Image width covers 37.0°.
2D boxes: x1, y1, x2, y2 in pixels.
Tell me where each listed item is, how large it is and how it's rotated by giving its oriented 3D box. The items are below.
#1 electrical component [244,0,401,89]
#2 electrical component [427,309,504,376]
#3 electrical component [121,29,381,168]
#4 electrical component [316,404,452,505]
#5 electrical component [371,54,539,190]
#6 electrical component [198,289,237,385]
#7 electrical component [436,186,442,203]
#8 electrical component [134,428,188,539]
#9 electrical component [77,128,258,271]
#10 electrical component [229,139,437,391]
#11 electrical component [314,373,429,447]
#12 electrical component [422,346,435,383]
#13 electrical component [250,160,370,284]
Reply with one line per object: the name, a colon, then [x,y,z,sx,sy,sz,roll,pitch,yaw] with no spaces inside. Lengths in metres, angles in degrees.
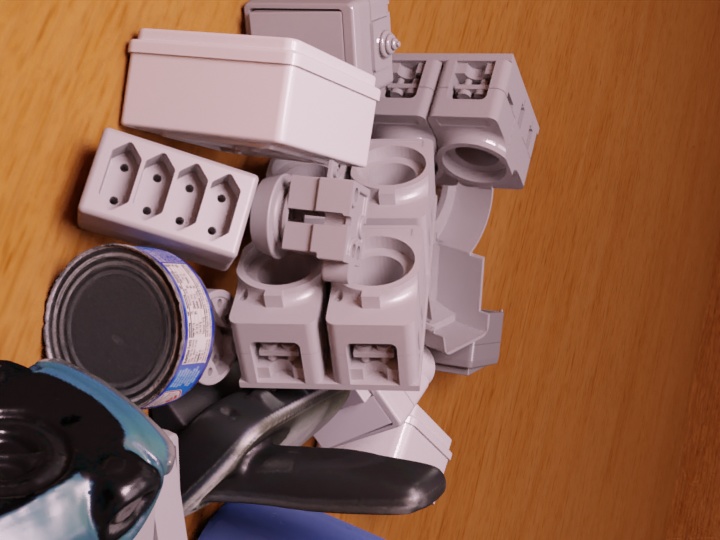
electrical component: [-0.022,-0.145,0.693,0.061,0.096,0.061,-38,130,-55]
electrical component: [0.096,0.065,1.030,0.096,0.062,0.061,3,93,-64]
electrical component: [-0.060,-0.096,0.613,0.109,0.109,0.056,5,94,-64]
electrical component: [0.022,0.143,0.877,0.113,0.078,0.057,50,55,-57]
electrical component: [0.042,-0.103,0.772,0.089,0.150,0.061,54,48,-55]
electrical component: [-0.103,0.036,0.625,0.055,0.047,0.055,-26,119,-60]
electrical component: [0.082,-0.072,0.998,0.035,0.035,0.061,10,85,-64]
electrical component: [-0.131,0.136,0.576,0.062,0.061,0.096,-25,119,-61]
electrical component: [-0.106,-0.032,0.584,0.076,0.083,0.047,142,-36,-71]
electrical component: [-0.010,-0.013,0.673,0.186,0.105,0.060,-80,168,-50]
electrical component: [-0.010,0.089,0.787,0.061,0.096,0.061,56,39,-12]
electrical component: [0.034,0.087,0.926,0.055,0.045,0.045,-14,109,-63]
electrical component: [-0.028,-0.028,0.597,0.048,0.055,0.066,17,81,-75]
